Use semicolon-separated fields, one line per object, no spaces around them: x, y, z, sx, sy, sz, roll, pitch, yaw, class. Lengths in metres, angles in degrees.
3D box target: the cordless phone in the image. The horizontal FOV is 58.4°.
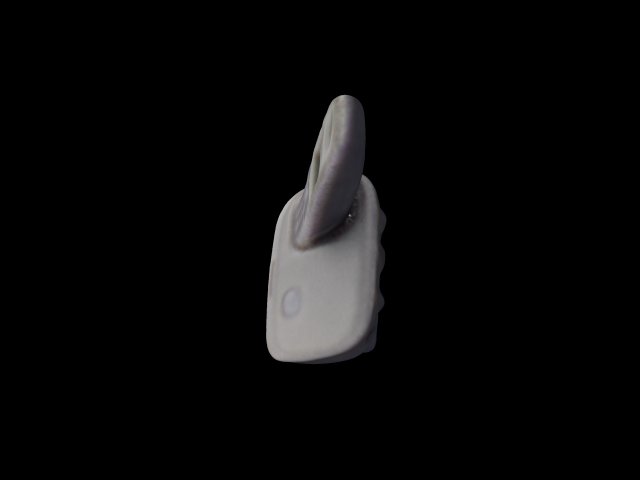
0.004;0.001;0.400;0.094;0.185;0.147;0;65;0;cordless phone
